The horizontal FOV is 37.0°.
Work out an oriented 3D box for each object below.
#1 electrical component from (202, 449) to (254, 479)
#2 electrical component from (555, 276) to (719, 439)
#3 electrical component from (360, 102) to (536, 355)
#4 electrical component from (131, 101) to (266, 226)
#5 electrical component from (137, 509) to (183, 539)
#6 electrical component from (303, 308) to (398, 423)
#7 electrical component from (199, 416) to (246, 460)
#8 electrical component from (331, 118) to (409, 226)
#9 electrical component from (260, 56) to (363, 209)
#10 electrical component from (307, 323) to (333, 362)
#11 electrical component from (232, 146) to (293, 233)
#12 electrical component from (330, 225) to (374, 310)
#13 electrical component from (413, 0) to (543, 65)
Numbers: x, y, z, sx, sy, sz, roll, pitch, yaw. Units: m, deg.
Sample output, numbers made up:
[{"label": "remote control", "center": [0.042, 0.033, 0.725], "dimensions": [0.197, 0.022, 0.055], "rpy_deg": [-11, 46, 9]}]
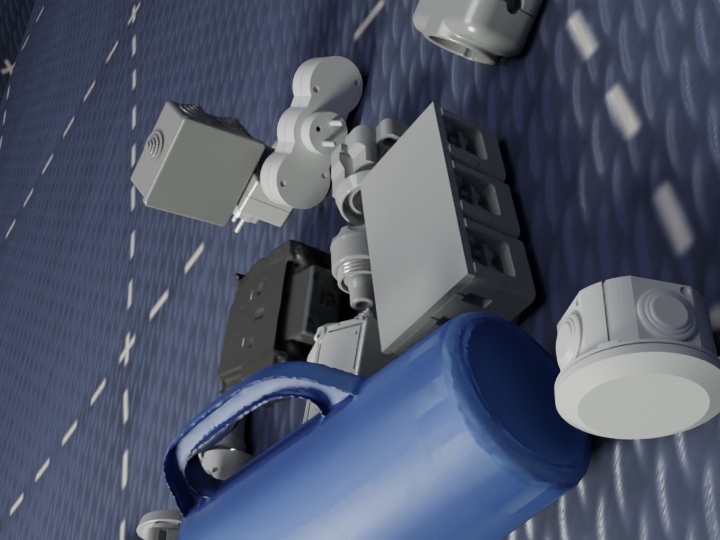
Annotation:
[{"label": "electrical component", "center": [-0.102, 0.185, 0.870], "dimensions": [0.079, 0.044, 0.077], "rpy_deg": [-29, 49, 50]}, {"label": "electrical component", "center": [0.134, 0.044, 0.518], "dimensions": [0.080, 0.080, 0.051], "rpy_deg": [-40, 35, 42]}, {"label": "electrical component", "center": [0.056, -0.021, 0.708], "dimensions": [0.089, 0.062, 0.150], "rpy_deg": [-46, 37, 37]}, {"label": "electrical component", "center": [-0.147, -0.096, 0.968], "dimensions": [0.048, 0.100, 0.099], "rpy_deg": [46, 113, 45]}, {"label": "electrical component", "center": [-0.166, 0.243, 0.928], "dimensions": [0.078, 0.058, 0.057], "rpy_deg": [120, 156, -50]}, {"label": "electrical component", "center": [0.006, 0.074, 0.736], "dimensions": [0.062, 0.061, 0.096], "rpy_deg": [-18, 57, 55]}, {"label": "electrical component", "center": [-0.118, 0.141, 0.932], "dimensions": [0.040, 0.040, 0.046], "rpy_deg": [-43, 32, 40]}, {"label": "electrical component", "center": [0.010, -0.069, 0.824], "dimensions": [0.078, 0.058, 0.057], "rpy_deg": [-44, 35, 39]}, {"label": "electrical component", "center": [-0.035, -0.119, 0.936], "dimensions": [0.074, 0.052, 0.138], "rpy_deg": [16, 86, 61]}, {"label": "electrical component", "center": [-0.020, 0.074, 0.801], "dimensions": [0.062, 0.048, 0.048], "rpy_deg": [-61, 29, 30]}, {"label": "electrical component", "center": [-0.102, -0.070, 1.027], "dimensions": [0.075, 0.047, 0.083], "rpy_deg": [-56, 32, 24]}, {"label": "electrical component", "center": [0.000, 0.000, 0.812], "dimensions": [0.043, 0.043, 0.062], "rpy_deg": [-40, 42, 42]}, {"label": "electrical component", "center": [0.083, -0.186, 0.774], "dimensions": [0.095, 0.054, 0.059], "rpy_deg": [31, 100, 61]}]
